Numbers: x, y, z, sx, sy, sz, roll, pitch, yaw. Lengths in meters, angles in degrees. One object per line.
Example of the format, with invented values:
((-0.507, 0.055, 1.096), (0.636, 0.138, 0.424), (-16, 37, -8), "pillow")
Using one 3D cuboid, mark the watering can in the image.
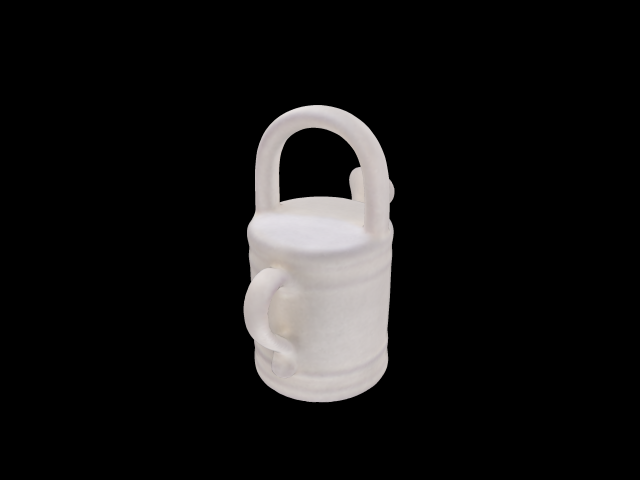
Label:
((0.002, 0.001, 0.401), (0.101, 0.194, 0.173), (2, 26, 5), "watering can")
